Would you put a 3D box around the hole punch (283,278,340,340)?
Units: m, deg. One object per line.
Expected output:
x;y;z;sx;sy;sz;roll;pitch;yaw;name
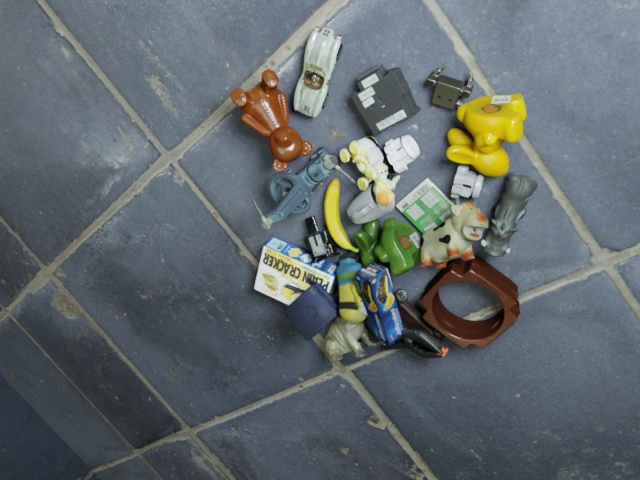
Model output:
-0.020;0.187;1.417;0.142;0.092;0.115;49;122;8;hole punch

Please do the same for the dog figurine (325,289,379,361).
0.058;0.224;1.499;0.172;0.121;0.190;-18;95;27;dog figurine

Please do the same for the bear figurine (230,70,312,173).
-0.106;-0.264;1.229;0.120;0.132;0.196;-29;86;-2;bear figurine

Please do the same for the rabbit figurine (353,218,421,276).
0.152;0.027;1.327;0.159;0.121;0.170;49;140;-4;rabbit figurine

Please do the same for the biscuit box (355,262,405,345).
0.149;0.157;1.317;0.063;0.059;0.202;20;136;54;biscuit box

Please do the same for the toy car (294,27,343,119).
-0.006;-0.374;1.206;0.074;0.056;0.201;25;125;10;toy car

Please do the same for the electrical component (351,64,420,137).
0.139;-0.312;1.176;0.115;0.058;0.134;-22;106;30;electrical component

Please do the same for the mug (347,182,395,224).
0.112;-0.075;1.295;0.080;0.109;0.107;48;138;-8;mug

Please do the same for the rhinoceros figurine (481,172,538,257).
0.411;-0.052;1.166;0.073;0.112;0.190;20;116;10;rhinoceros figurine

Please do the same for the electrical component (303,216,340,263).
-0.003;-0.004;1.412;0.075;0.048;0.119;-23;85;30;electrical component

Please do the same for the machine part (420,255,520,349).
0.366;0.151;1.315;0.201;0.087;0.201;35;126;1;machine part

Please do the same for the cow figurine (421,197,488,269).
0.303;-0.015;1.211;0.195;0.085;0.127;-33;59;58;cow figurine

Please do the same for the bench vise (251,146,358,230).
-0.054;-0.113;1.274;0.224;0.240;0.128;-10;122;45;bench vise

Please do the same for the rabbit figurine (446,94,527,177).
0.345;-0.200;1.114;0.163;0.122;0.173;-4;135;18;rabbit figurine

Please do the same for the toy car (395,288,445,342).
0.244;0.200;1.416;0.202;0.053;0.089;43;146;-1;toy car

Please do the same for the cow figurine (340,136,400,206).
0.129;-0.159;1.233;0.167;0.098;0.068;57;142;4;cow figurine

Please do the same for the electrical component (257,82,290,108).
-0.120;-0.337;1.299;0.094;0.021;0.063;38;126;0;electrical component

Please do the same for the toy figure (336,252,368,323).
0.084;0.123;1.388;0.089;0.082;0.180;-25;71;41;toy figure

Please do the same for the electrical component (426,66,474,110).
0.274;-0.317;1.123;0.102;0.045;0.078;19;152;17;electrical component
